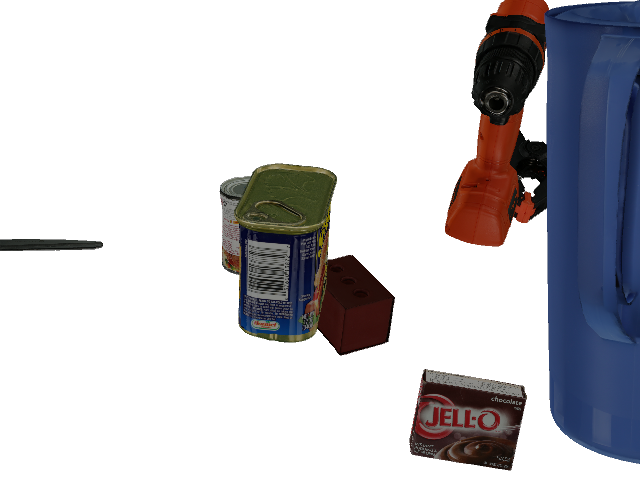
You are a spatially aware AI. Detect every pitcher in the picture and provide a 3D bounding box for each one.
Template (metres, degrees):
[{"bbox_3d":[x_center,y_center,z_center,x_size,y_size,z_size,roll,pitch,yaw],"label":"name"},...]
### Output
[{"bbox_3d":[0.178,-0.005,0.569,0.149,0.243,0.145,-5,17,-12],"label":"pitcher"}]

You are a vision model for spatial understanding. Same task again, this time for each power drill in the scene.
[{"bbox_3d":[0.146,-0.091,0.876,0.057,0.188,0.184,15,36,11],"label":"power drill"}]

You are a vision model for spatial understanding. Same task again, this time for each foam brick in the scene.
[{"bbox_3d":[0.023,0.056,0.956,0.052,0.051,0.078,-13,35,-27],"label":"foam brick"}]

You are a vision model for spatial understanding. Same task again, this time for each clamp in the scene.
[{"bbox_3d":[0.209,-0.090,1.101,0.120,0.039,0.171,14,45,16],"label":"clamp"}]

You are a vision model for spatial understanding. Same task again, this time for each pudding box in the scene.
[{"bbox_3d":[0.159,0.193,1.153,0.113,0.090,0.039,8,21,2],"label":"pudding box"}]

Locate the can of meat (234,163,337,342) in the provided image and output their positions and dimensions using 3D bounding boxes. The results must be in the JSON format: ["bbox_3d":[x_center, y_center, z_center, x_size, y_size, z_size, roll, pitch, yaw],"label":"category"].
[{"bbox_3d":[-0.023,0.007,0.702,0.057,0.084,0.102,5,25,5],"label":"can of meat"}]

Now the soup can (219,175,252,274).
[{"bbox_3d":[-0.086,-0.019,1.278,0.068,0.102,0.068,0,26,0],"label":"soup can"}]

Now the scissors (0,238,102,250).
[{"bbox_3d":[-0.290,0.011,0.875,0.202,0.016,0.096,6,23,5],"label":"scissors"}]
